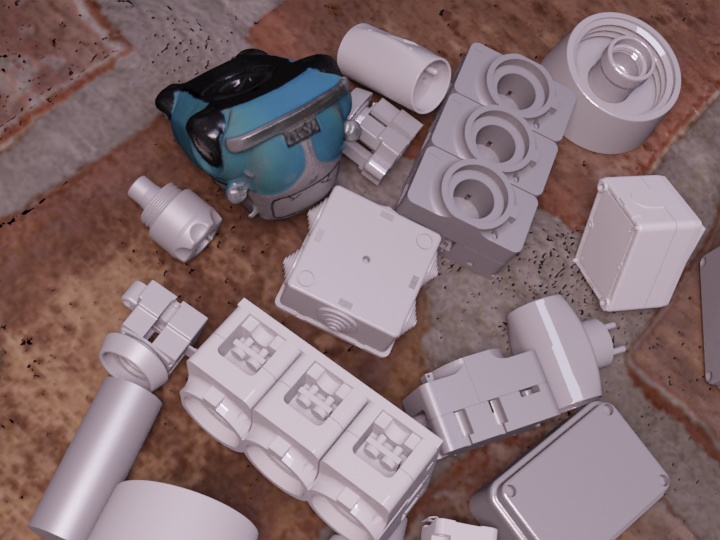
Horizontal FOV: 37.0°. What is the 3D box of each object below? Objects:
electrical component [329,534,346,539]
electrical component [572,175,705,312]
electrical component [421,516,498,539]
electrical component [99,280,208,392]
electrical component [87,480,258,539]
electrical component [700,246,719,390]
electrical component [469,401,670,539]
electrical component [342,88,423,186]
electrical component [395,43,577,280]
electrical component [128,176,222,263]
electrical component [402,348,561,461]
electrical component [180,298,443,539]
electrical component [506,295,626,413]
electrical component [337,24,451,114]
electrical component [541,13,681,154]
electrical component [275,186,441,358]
[{"bbox_3d":[-0.022,0.198,0.669,0.044,0.044,0.065,43,60,4],"label":"electrical component"},{"bbox_3d":[0.203,-0.015,0.790,0.061,0.096,0.061,-4,41,-17],"label":"electrical component"},{"bbox_3d":[0.062,0.195,0.693,0.081,0.042,0.063,14,65,-10],"label":"electrical component"},{"bbox_3d":[-0.135,0.046,0.695,0.066,0.048,0.055,35,57,0],"label":"electrical component"},{"bbox_3d":[-0.111,0.166,0.628,0.099,0.099,0.064,22,59,-7],"label":"electrical component"},{"bbox_3d":[0.301,0.032,0.804,0.057,0.078,0.113,11,67,-15],"label":"electrical component"},{"bbox_3d":[0.141,0.150,0.724,0.113,0.057,0.078,-33,81,-24],"label":"electrical component"},{"bbox_3d":[0.008,-0.101,0.790,0.055,0.048,0.066,37,47,0],"label":"electrical component"},{"bbox_3d":[0.093,-0.084,0.800,0.089,0.061,0.150,26,65,-5],"label":"electrical component"},{"bbox_3d":[-0.129,-0.038,0.730,0.062,0.043,0.043,39,64,3],"label":"electrical component"},{"bbox_3d":[0.081,0.090,0.734,0.089,0.050,0.055,-15,74,-20],"label":"electrical component"},{"bbox_3d":[-0.033,0.100,0.660,0.150,0.089,0.061,34,63,15],"label":"electrical component"},{"bbox_3d":[0.154,0.057,0.772,0.079,0.043,0.077,-14,74,-20],"label":"electrical component"},{"bbox_3d":[0.036,-0.150,0.813,0.077,0.043,0.079,32,20,32],"label":"electrical component"},{"bbox_3d":[0.203,-0.154,0.858,0.108,0.060,0.108,5,68,-14],"label":"electrical component"},{"bbox_3d":[0.000,0.000,0.747,0.100,0.048,0.099,26,68,-2],"label":"electrical component"}]
